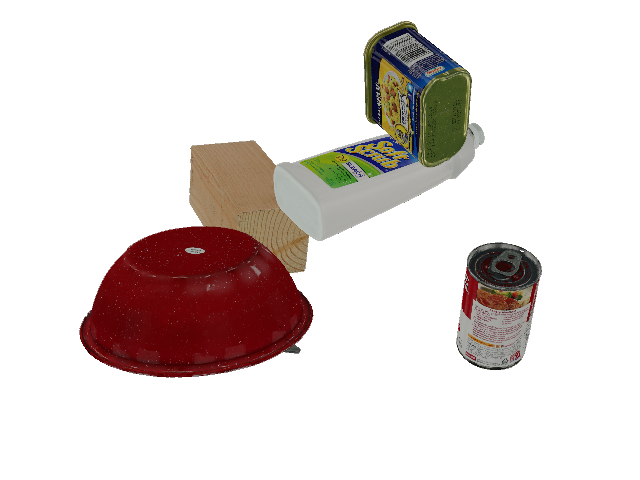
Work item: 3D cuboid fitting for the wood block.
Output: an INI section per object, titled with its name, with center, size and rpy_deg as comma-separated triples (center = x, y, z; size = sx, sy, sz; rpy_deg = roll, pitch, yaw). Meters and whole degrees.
[wood block]
center = -0.092, -0.043, 1.326
size = 0.090, 0.090, 0.206
rpy_deg = -6, 29, -21

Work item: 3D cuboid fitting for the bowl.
[bowl]
center = -0.086, 0.032, 0.732
size = 0.162, 0.055, 0.162
rpy_deg = -2, 22, 1

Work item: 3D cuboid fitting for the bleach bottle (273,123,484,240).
[bleach bottle]
center = 0.077, -0.085, 1.223
size = 0.250, 0.068, 0.103
rpy_deg = -24, 44, -24

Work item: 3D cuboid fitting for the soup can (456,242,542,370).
[soup can]
center = 0.166, 0.062, 0.998
size = 0.068, 0.102, 0.068
rpy_deg = 1, 37, -1

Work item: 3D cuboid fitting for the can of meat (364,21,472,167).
[can of meat]
center = 0.085, -0.126, 0.933
size = 0.057, 0.102, 0.084
rpy_deg = -26, 49, -20

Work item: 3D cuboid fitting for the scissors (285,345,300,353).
[scissors]
center = -0.121, 0.075, 1.034
size = 0.201, 0.016, 0.096
rpy_deg = 3, 32, -4
